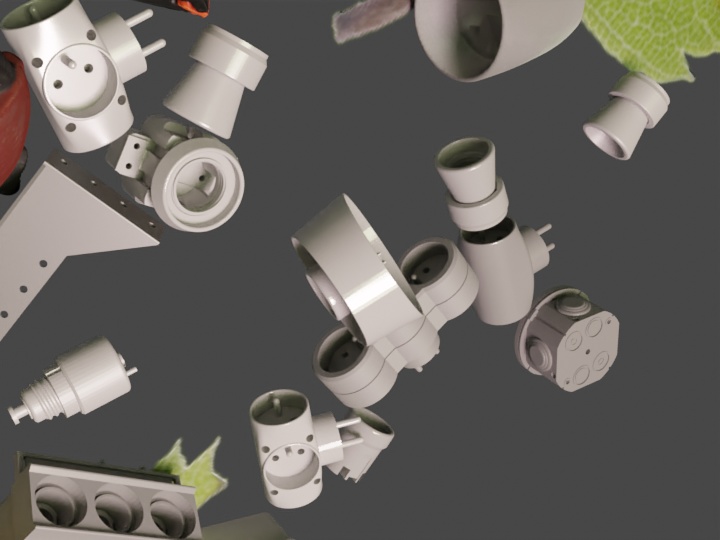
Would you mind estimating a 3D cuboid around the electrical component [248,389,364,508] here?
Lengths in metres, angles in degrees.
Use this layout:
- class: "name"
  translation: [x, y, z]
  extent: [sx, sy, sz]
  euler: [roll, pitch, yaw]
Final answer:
- class: "electrical component"
  translation: [-0.036, 0.126, 0.783]
  extent: [0.079, 0.044, 0.077]
  euler: [-13, 121, -10]

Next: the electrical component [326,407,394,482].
- class: "electrical component"
  translation: [-0.002, 0.133, 0.821]
  extent: [0.040, 0.040, 0.046]
  euler: [24, 103, -40]

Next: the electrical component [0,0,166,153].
- class: "electrical component"
  translation: [-0.145, -0.117, 0.596]
  extent: [0.079, 0.044, 0.077]
  euler: [-33, 127, -18]

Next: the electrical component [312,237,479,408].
- class: "electrical component"
  translation: [0.034, 0.048, 0.795]
  extent: [0.138, 0.052, 0.073]
  euler: [-46, 130, -8]

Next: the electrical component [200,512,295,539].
- class: "electrical component"
  translation: [-0.089, 0.249, 0.805]
  extent: [0.078, 0.057, 0.113]
  euler: [-7, 116, -32]

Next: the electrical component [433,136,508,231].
- class: "electrical component"
  translation: [0.081, -0.062, 0.779]
  extent: [0.045, 0.045, 0.055]
  euler: [-34, 127, -17]

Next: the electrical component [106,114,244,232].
- class: "electrical component"
  translation: [-0.105, -0.056, 0.645]
  extent: [0.078, 0.057, 0.058]
  euler: [17, 102, -39]

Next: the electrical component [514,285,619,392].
- class: "electrical component"
  translation: [0.173, 0.058, 0.897]
  extent: [0.080, 0.051, 0.080]
  euler: [-15, 120, -28]

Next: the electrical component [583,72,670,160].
- class: "electrical component"
  translation: [0.208, -0.120, 0.838]
  extent: [0.055, 0.045, 0.045]
  euler: [-51, 130, -4]

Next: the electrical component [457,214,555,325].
- class: "electrical component"
  translation: [0.118, -0.009, 0.830]
  extent: [0.079, 0.044, 0.077]
  euler: [-30, 126, -20]

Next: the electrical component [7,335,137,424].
- class: "electrical component"
  translation: [-0.180, 0.072, 0.667]
  extent: [0.078, 0.040, 0.040]
  euler: [-28, 125, -21]

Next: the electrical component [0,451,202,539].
- class: "electrical component"
  translation: [-0.171, 0.168, 0.700]
  extent: [0.121, 0.078, 0.063]
  euler: [18, 130, -39]

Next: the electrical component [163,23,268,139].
- class: "electrical component"
  translation: [-0.085, -0.112, 0.639]
  extent: [0.045, 0.045, 0.055]
  euler: [25, 96, -40]

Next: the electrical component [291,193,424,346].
- class: "electrical component"
  translation: [0.000, 0.000, 0.722]
  extent: [0.064, 0.099, 0.099]
  euler: [-34, 128, -9]
